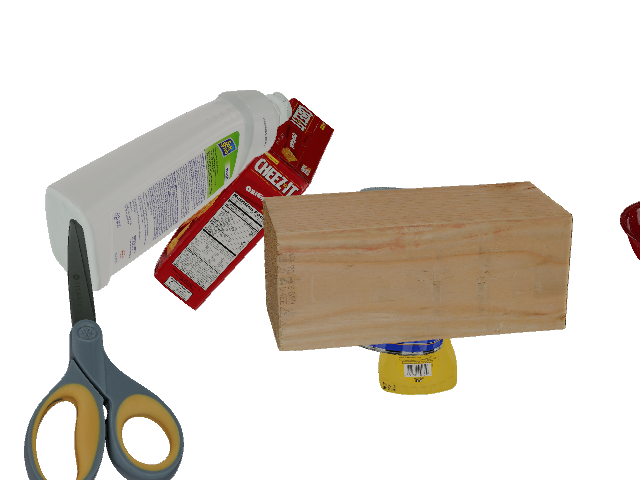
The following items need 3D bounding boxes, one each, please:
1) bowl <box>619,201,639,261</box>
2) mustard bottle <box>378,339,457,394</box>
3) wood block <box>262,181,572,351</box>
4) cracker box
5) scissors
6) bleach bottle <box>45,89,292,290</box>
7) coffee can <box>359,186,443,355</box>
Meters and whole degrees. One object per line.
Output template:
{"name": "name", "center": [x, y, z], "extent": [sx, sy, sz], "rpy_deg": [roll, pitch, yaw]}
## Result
{"name": "bowl", "center": [0.402, 0.008, 1.149], "extent": [0.162, 0.055, 0.162], "rpy_deg": [-1, 26, 0]}
{"name": "mustard bottle", "center": [0.114, 0.090, 1.285], "extent": [0.096, 0.192, 0.058], "rpy_deg": [-2, 22, 6]}
{"name": "wood block", "center": [0.065, 0.017, 0.774], "extent": [0.206, 0.090, 0.091], "rpy_deg": [-4, 19, -8]}
{"name": "cracker box", "center": [-0.087, -0.045, 1.207], "extent": [0.072, 0.214, 0.164], "rpy_deg": [38, 26, -9]}
{"name": "scissors", "center": [-0.122, 0.068, 0.636], "extent": [0.096, 0.201, 0.016], "rpy_deg": [13, -45, -10]}
{"name": "bleach bottle", "center": [-0.123, -0.061, 0.948], "extent": [0.068, 0.103, 0.250], "rpy_deg": [37, 53, 25]}
{"name": "coffee can", "center": [0.078, 0.028, 1.032], "extent": [0.103, 0.140, 0.103], "rpy_deg": [7, 14, -2]}
